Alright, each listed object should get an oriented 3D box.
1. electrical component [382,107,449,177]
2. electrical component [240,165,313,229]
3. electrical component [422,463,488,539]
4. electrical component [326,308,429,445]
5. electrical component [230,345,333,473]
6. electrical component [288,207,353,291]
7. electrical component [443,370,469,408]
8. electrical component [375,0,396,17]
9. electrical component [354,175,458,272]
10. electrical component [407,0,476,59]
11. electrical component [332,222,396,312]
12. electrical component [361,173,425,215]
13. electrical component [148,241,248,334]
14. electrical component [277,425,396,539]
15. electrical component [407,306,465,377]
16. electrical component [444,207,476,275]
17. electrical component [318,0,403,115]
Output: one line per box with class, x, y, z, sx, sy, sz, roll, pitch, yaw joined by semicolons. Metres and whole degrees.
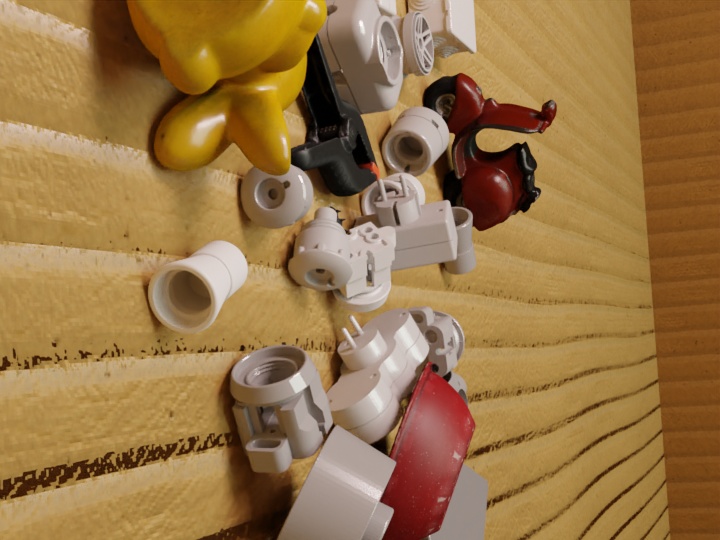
electrical component;0.051;-0.119;1.014;0.047;0.055;0.055;-56;136;-52
electrical component;-0.053;-0.053;0.759;0.062;0.048;0.048;-13;97;-75
electrical component;0.070;0.219;0.972;0.100;0.048;0.099;40;47;-40
electrical component;0.007;0.071;0.867;0.073;0.052;0.138;59;31;-20
electrical component;-0.053;0.087;0.710;0.078;0.058;0.057;-57;140;-56
electrical component;-0.028;-0.019;0.812;0.048;0.048;0.062;59;27;-47
electrical component;0.083;0.125;1.051;0.079;0.044;0.077;-62;141;-53
electrical component;0.008;-0.251;0.944;0.077;0.047;0.065;-1;87;-68
electrical component;0.034;-0.044;0.906;0.047;0.083;0.075;-76;154;-64
electrical component;0.085;-0.278;1.136;0.100;0.048;0.099;10;77;-67
electrical component;0.000;0.000;0.861;0.048;0.066;0.055;46;-30;43
electrical component;0.031;-0.062;0.963;0.055;0.045;0.045;-33;115;-66
electrical component;-0.094;0.007;0.650;0.065;0.044;0.044;-50;131;-66
electrical component;-0.012;0.166;0.723;0.108;0.060;0.108;-63;175;-11
electrical component;0.064;0.070;1.002;0.057;0.058;0.078;-24;108;-64
electrical component;0.102;-0.028;1.137;0.044;0.044;0.065;-67;150;-49
electrical component;-0.002;-0.176;0.888;0.095;0.059;0.053;63;31;-42
